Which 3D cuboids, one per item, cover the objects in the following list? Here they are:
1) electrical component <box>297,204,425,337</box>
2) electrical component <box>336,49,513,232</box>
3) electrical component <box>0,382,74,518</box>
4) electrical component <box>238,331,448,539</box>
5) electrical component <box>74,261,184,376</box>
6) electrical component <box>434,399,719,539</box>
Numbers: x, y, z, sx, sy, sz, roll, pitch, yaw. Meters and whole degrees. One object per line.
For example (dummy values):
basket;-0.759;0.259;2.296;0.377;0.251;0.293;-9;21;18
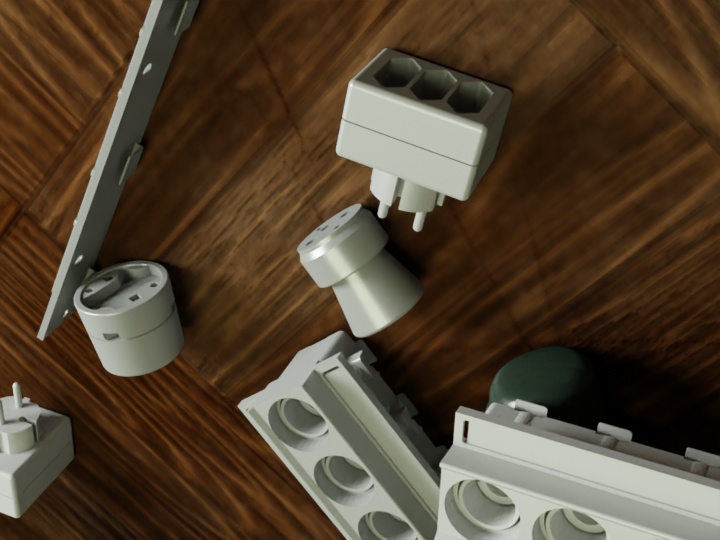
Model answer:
electrical component;0.000;0.000;0.552;0.045;0.045;0.055;-27;105;35
electrical component;0.026;-0.053;0.506;0.066;0.047;0.076;21;126;12
electrical component;-0.230;0.110;0.714;0.047;0.065;0.076;16;125;16
electrical component;0.002;0.100;0.602;0.079;0.063;0.121;-29;105;35
electrical component;-0.133;0.029;0.627;0.055;0.055;0.047;4;125;23
electrical component;0.102;0.104;0.476;0.121;0.063;0.078;14;120;23
